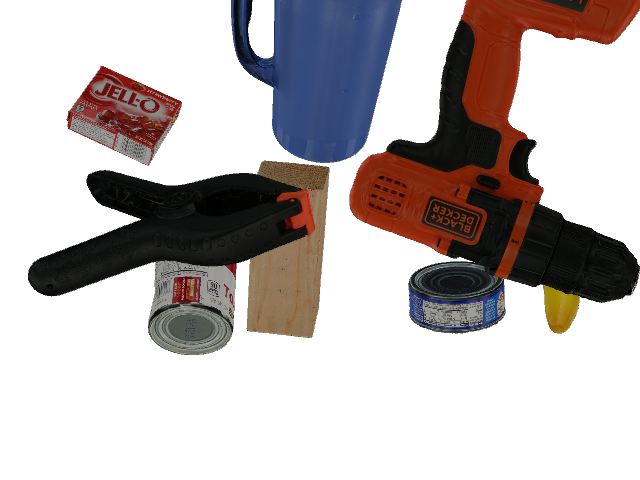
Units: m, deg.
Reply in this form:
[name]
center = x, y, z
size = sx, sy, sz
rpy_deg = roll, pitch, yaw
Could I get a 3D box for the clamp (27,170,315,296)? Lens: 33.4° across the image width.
[clamp]
center = -0.092, -0.006, 0.652
size = 0.172, 0.039, 0.120
rpy_deg = -1, 41, 22

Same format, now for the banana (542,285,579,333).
[banana]
center = 0.229, 0.025, 1.119
size = 0.069, 0.037, 0.198
rpy_deg = -29, 38, -1

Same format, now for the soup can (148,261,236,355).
[soup can]
center = -0.102, 0.032, 0.856
size = 0.068, 0.102, 0.068
rpy_deg = -1, -40, -1

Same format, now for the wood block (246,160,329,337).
[wood block]
center = -0.043, 0.011, 1.384
size = 0.090, 0.206, 0.090
rpy_deg = 6, 24, 3

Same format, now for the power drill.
[power drill]
center = 0.128, -0.069, 0.653
size = 0.184, 0.188, 0.057
rpy_deg = 20, 6, 6

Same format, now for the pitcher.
[pitcher]
center = 0.000, -0.200, 1.101
size = 0.149, 0.243, 0.144
rpy_deg = 31, 51, 20

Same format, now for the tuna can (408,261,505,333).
[tuna can]
center = 0.121, 0.049, 0.949
size = 0.086, 0.034, 0.086
rpy_deg = -4, 21, 1

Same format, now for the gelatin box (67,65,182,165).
[gelatin box]
center = -0.190, -0.123, 1.036
size = 0.089, 0.073, 0.030
rpy_deg = 25, -41, -2
